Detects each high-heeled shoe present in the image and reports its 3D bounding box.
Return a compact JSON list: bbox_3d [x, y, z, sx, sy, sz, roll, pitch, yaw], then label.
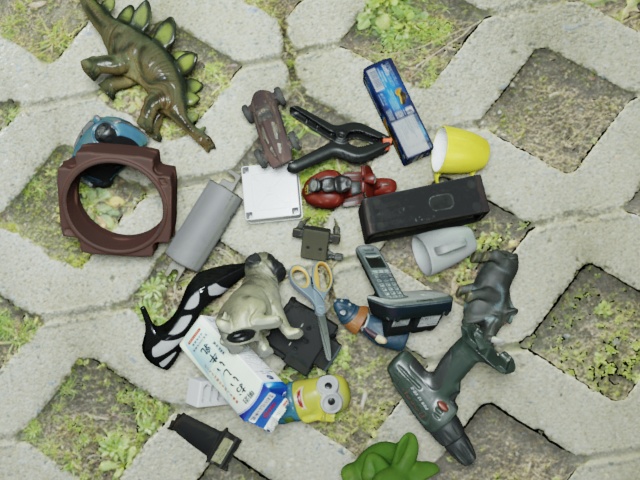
[{"bbox_3d":[-0.230,0.148,1.038,0.249,0.086,0.145,-24,114,-14],"label":"high-heeled shoe"}]

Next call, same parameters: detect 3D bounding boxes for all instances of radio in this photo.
[{"bbox_3d":[0.189,-0.054,0.993,0.230,0.131,0.073,-13,82,2],"label":"radio"}]

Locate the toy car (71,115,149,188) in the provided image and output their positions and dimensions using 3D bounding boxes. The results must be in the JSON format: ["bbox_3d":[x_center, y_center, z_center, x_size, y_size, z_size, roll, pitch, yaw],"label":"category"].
[{"bbox_3d":[-0.430,-0.186,1.066,0.161,0.109,0.103,-43,60,10],"label":"toy car"}]

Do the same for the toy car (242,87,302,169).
[{"bbox_3d":[-0.096,-0.218,1.027,0.089,0.053,0.202,-23,52,8],"label":"toy car"}]

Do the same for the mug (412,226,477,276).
[{"bbox_3d":[0.239,0.010,1.002,0.107,0.109,0.081,-20,80,-13],"label":"mug"}]

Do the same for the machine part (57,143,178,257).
[{"bbox_3d":[-0.373,-0.072,1.002,0.201,0.087,0.201,4,111,-8],"label":"machine part"}]

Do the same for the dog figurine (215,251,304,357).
[{"bbox_3d":[-0.128,0.094,0.956,0.121,0.172,0.191,-28,57,15],"label":"dog figurine"}]

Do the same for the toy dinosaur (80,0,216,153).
[{"bbox_3d":[-0.364,-0.364,1.075,0.198,0.105,0.471,-44,93,-9],"label":"toy dinosaur"}]

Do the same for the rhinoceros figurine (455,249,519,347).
[{"bbox_3d":[0.317,0.108,1.005,0.112,0.073,0.190,17,84,-6],"label":"rhinoceros figurine"}]

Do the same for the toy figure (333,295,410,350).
[{"bbox_3d":[0.092,0.158,1.012,0.154,0.064,0.057,25,94,3],"label":"toy figure"}]

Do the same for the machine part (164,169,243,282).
[{"bbox_3d":[-0.224,-0.027,1.042,0.079,0.079,0.243,31,86,6],"label":"machine part"}]

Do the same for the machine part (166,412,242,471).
[{"bbox_3d":[-0.222,0.375,1.023,0.139,0.039,0.084,27,95,4],"label":"machine part"}]

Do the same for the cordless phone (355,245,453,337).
[{"bbox_3d":[0.148,0.080,1.010,0.146,0.088,0.184,-4,47,-22],"label":"cordless phone"}]

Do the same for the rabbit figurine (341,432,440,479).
[{"bbox_3d":[0.128,0.420,0.930,0.159,0.170,0.121,-38,84,0],"label":"rabbit figurine"}]

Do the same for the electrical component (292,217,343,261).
[{"bbox_3d":[-0.004,-0.003,1.046,0.102,0.045,0.078,3,112,6],"label":"electrical component"}]

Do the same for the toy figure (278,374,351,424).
[{"bbox_3d":[-0.033,0.294,0.999,0.180,0.089,0.082,-16,96,10],"label":"toy figure"}]

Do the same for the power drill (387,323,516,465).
[{"bbox_3d":[0.250,0.265,0.964,0.232,0.086,0.207,45,120,13],"label":"power drill"}]

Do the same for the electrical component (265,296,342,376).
[{"bbox_3d":[-0.027,0.187,1.020,0.134,0.058,0.115,31,89,6],"label":"electrical component"}]

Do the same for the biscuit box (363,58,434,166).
[{"bbox_3d":[0.150,-0.249,1.050,0.059,0.063,0.202,-24,83,1],"label":"biscuit box"}]

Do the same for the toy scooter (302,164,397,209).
[{"bbox_3d":[0.053,-0.101,1.005,0.184,0.135,0.075,-3,86,4],"label":"toy scooter"}]
